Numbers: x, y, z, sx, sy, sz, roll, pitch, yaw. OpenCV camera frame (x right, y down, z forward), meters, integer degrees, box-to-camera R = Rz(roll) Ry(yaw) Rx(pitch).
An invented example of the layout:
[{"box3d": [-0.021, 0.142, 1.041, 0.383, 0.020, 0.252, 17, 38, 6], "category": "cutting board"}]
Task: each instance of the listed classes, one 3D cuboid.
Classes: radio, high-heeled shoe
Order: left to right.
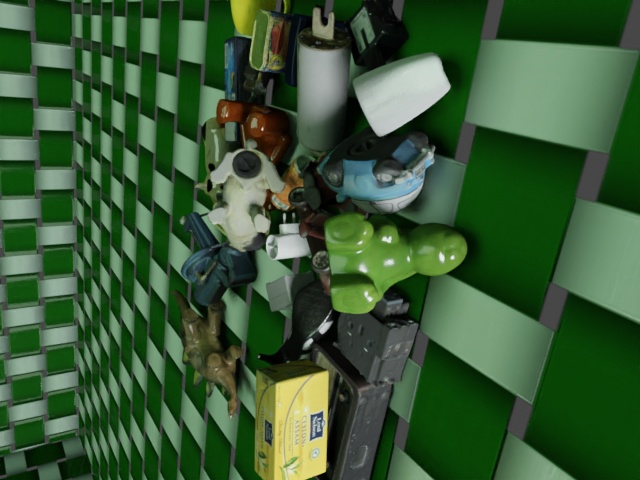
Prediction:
[{"box3d": [-0.002, 0.157, 0.932, 0.249, 0.145, 0.086, -42, 52, 16], "category": "high-heeled shoe"}, {"box3d": [0.032, 0.286, 0.864, 0.131, 0.073, 0.229, 35, 123, 49], "category": "radio"}]

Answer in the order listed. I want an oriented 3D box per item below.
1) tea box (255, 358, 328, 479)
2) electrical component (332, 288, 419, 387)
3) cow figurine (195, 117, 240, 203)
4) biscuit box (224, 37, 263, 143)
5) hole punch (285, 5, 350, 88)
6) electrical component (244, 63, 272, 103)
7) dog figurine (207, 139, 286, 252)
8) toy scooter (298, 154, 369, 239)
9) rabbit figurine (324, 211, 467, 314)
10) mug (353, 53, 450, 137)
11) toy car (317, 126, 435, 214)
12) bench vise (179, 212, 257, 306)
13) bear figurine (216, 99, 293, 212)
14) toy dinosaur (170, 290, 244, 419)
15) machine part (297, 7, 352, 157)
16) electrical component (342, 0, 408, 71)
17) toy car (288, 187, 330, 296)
[{"box3d": [-0.044, 0.279, 0.827, 0.068, 0.098, 0.169, 12, 104, 55], "category": "tea box"}, {"box3d": [0.080, 0.129, 0.790, 0.115, 0.058, 0.134, 36, 123, 45], "category": "electrical component"}, {"box3d": [-0.216, -0.166, 1.158, 0.127, 0.085, 0.194, 5, 101, 49], "category": "cow figurine"}, {"box3d": [-0.151, -0.294, 1.065, 0.059, 0.063, 0.202, 14, 105, 55], "category": "biscuit box"}, {"box3d": [-0.021, -0.300, 0.856, 0.116, 0.092, 0.142, 38, 128, 51], "category": "hole punch"}, {"box3d": [-0.108, -0.305, 0.991, 0.078, 0.045, 0.102, 75, -148, -61], "category": "electrical component"}, {"box3d": [-0.132, -0.072, 0.958, 0.190, 0.121, 0.172, 129, 161, -79], "category": "dog figurine"}, {"box3d": [0.016, -0.052, 0.791, 0.075, 0.135, 0.184, -45, 57, 50], "category": "toy scooter"}, {"box3d": [0.098, 0.025, 0.687, 0.159, 0.170, 0.121, 19, -114, -83], "category": "rabbit figurine"}, {"box3d": [0.109, -0.190, 0.683, 0.107, 0.109, 0.080, -22, 102, 20], "category": "mug"}, {"box3d": [0.084, -0.087, 0.726, 0.162, 0.109, 0.102, 12, 140, 45], "category": "toy car"}, {"box3d": [-0.244, 0.022, 1.191, 0.241, 0.129, 0.223, 55, 138, 25], "category": "bench vise"}, {"box3d": [-0.127, -0.150, 0.994, 0.120, 0.132, 0.195, 30, 113, 28], "category": "bear figurine"}, {"box3d": [-0.288, 0.243, 1.303, 0.472, 0.105, 0.198, 56, 140, 42], "category": "toy dinosaur"}, {"box3d": [0.004, -0.219, 0.794, 0.079, 0.079, 0.243, 53, 154, 37], "category": "machine part"}, {"box3d": [0.081, -0.274, 0.743, 0.075, 0.048, 0.119, -42, 61, 50], "category": "electrical component"}, {"box3d": [-0.002, -0.003, 0.859, 0.089, 0.053, 0.202, 61, -172, -52], "category": "toy car"}]
